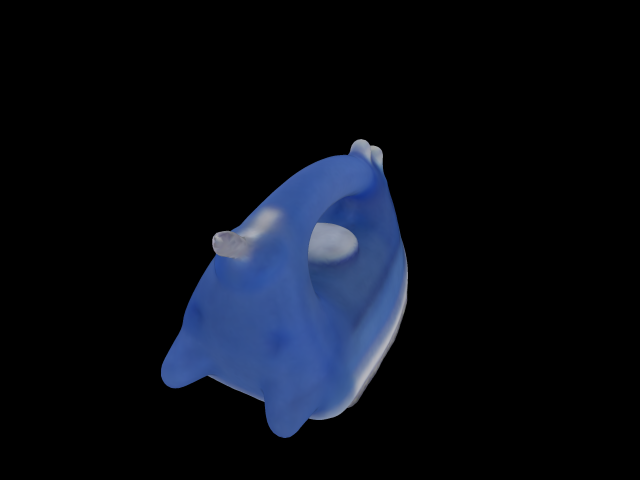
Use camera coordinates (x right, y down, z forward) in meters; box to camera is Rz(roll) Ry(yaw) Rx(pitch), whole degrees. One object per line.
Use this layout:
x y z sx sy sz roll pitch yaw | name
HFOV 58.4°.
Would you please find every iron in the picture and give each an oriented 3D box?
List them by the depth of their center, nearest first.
0.004 0.001 0.400 0.118 0.141 0.259 16 37 23 | iron
